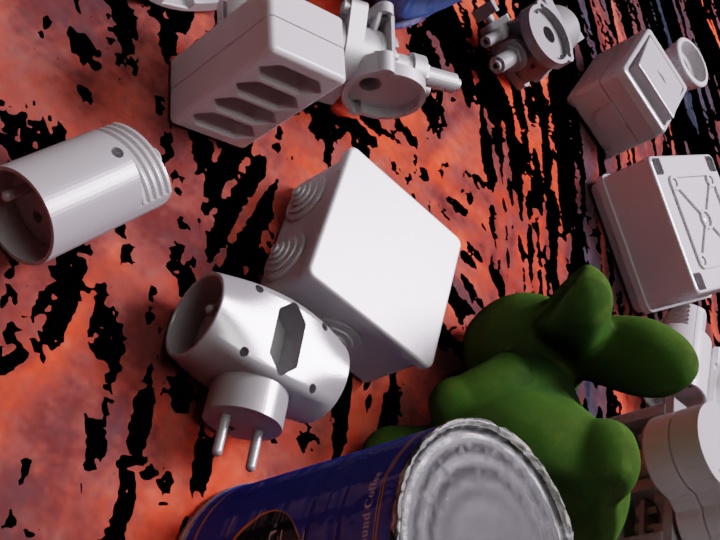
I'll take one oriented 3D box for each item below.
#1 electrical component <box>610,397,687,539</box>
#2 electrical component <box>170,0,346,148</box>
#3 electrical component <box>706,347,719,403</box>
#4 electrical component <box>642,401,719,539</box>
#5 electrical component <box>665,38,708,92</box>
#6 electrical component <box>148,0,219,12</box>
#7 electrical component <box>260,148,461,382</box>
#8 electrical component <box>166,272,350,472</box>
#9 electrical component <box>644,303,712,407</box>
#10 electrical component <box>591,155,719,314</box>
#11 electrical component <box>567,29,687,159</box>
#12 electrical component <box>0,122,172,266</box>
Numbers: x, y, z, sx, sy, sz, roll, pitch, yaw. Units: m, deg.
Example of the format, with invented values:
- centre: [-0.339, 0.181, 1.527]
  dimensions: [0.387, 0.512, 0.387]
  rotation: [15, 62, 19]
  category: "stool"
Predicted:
- centre: [0.193, 0.171, 0.672]
  dimensions: [0.089, 0.062, 0.150]
  rotation: [35, 49, -29]
  category: "electrical component"
- centre: [-0.053, -0.116, 0.541]
  dimensions: [0.047, 0.083, 0.075]
  rotation: [17, 60, -40]
  category: "electrical component"
- centre: [0.282, 0.116, 0.776]
  dimensions: [0.099, 0.048, 0.099]
  rotation: [64, 35, -38]
  category: "electrical component"
- centre: [0.226, 0.139, 0.617]
  dimensions: [0.052, 0.074, 0.138]
  rotation: [-28, 91, -49]
  category: "electrical component"
- centre: [0.256, -0.162, 0.902]
  dimensions: [0.045, 0.055, 0.045]
  rotation: [22, 57, -38]
  category: "electrical component"
- centre: [-0.072, -0.187, 0.542]
  dimensions: [0.108, 0.108, 0.060]
  rotation: [-5, 69, -47]
  category: "electrical component"
- centre: [0.000, 0.000, 0.566]
  dimensions: [0.100, 0.048, 0.099]
  rotation: [39, 48, -26]
  category: "electrical component"
- centre: [-0.050, 0.052, 0.494]
  dimensions: [0.077, 0.043, 0.079]
  rotation: [32, 52, -31]
  category: "electrical component"
- centre: [0.231, 0.060, 0.778]
  dimensions: [0.043, 0.043, 0.081]
  rotation: [42, 46, -23]
  category: "electrical component"
- centre: [0.241, -0.029, 0.821]
  dimensions: [0.109, 0.056, 0.108]
  rotation: [-8, 77, -47]
  category: "electrical component"
- centre: [0.217, -0.144, 0.849]
  dimensions: [0.061, 0.061, 0.096]
  rotation: [53, 43, -14]
  category: "electrical component"
- centre: [-0.117, -0.037, 0.467]
  dimensions: [0.081, 0.043, 0.043]
  rotation: [-35, 97, -48]
  category: "electrical component"
